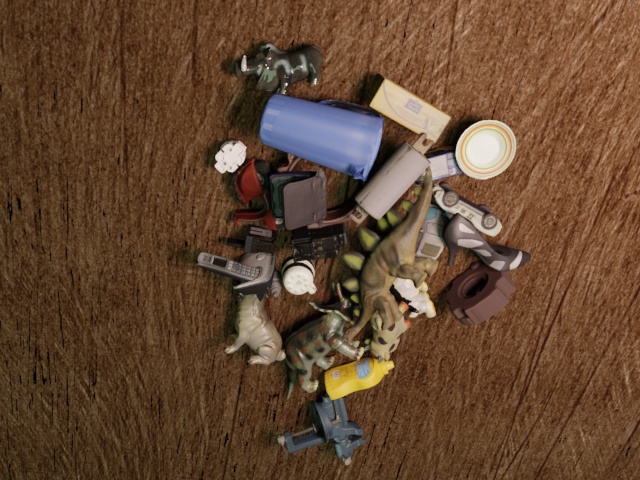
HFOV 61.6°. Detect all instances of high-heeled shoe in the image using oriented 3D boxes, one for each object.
[{"bbox_3d":[0.398,-0.004,1.260,0.249,0.086,0.145,-4,120,-16],"label":"high-heeled shoe"}]

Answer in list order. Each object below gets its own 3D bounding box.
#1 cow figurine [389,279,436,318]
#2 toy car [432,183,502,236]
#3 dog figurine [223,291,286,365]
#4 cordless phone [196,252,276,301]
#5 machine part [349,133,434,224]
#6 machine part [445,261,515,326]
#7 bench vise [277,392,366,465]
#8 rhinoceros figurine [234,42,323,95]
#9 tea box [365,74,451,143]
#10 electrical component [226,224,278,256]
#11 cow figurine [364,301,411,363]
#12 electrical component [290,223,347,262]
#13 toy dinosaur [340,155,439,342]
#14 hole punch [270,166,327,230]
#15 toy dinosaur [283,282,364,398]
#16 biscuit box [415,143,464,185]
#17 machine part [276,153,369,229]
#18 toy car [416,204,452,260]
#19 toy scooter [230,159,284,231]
[{"bbox_3d":[0.232,0.142,1.384,0.098,0.068,0.167,-25,109,16],"label":"cow figurine"},{"bbox_3d":[0.346,-0.075,1.284,0.202,0.073,0.056,27,111,-13],"label":"toy car"},{"bbox_3d":[-0.147,0.209,1.379,0.172,0.121,0.190,18,111,-12],"label":"dog figurine"},{"bbox_3d":[-0.202,0.057,1.292,0.184,0.147,0.088,21,121,-13],"label":"cordless phone"},{"bbox_3d":[0.157,-0.129,1.170,0.079,0.079,0.243,37,103,-16],"label":"machine part"},{"bbox_3d":[0.392,0.127,1.329,0.179,0.179,0.056,-40,109,15],"label":"machine part"},{"bbox_3d":[0.000,0.550,1.526,0.241,0.129,0.223,-15,107,-13],"label":"bench vise"},{"bbox_3d":[-0.087,-0.364,1.143,0.190,0.073,0.111,-9,116,2],"label":"rhinoceros figurine"},{"bbox_3d":[0.189,-0.287,1.172,0.169,0.098,0.068,28,110,-11],"label":"tea box"},{"bbox_3d":[-0.164,-0.003,1.307,0.119,0.075,0.047,12,115,-4],"label":"electrical component"},{"bbox_3d":[0.171,0.237,1.394,0.127,0.086,0.194,-39,145,-17],"label":"cow figurine"},{"bbox_3d":[-0.003,-0.004,1.287,0.134,0.115,0.058,-9,119,2],"label":"electrical component"},{"bbox_3d":[0.164,0.039,1.242,0.199,0.105,0.471,36,106,17],"label":"toy dinosaur"},{"bbox_3d":[-0.049,-0.092,1.179,0.116,0.092,0.142,-15,115,-28],"label":"hole punch"},{"bbox_3d":[-0.019,0.273,1.418,0.192,0.131,0.405,45,111,-6],"label":"toy dinosaur"},{"bbox_3d":[0.311,-0.186,1.239,0.203,0.063,0.059,-14,113,4],"label":"biscuit box"},{"bbox_3d":[0.011,-0.136,1.243,0.202,0.087,0.200,-13,114,3],"label":"machine part"},{"bbox_3d":[0.258,-0.002,1.301,0.109,0.103,0.161,18,111,-8],"label":"toy car"},{"bbox_3d":[-0.159,-0.096,1.265,0.135,0.075,0.183,-14,115,15],"label":"toy scooter"}]
